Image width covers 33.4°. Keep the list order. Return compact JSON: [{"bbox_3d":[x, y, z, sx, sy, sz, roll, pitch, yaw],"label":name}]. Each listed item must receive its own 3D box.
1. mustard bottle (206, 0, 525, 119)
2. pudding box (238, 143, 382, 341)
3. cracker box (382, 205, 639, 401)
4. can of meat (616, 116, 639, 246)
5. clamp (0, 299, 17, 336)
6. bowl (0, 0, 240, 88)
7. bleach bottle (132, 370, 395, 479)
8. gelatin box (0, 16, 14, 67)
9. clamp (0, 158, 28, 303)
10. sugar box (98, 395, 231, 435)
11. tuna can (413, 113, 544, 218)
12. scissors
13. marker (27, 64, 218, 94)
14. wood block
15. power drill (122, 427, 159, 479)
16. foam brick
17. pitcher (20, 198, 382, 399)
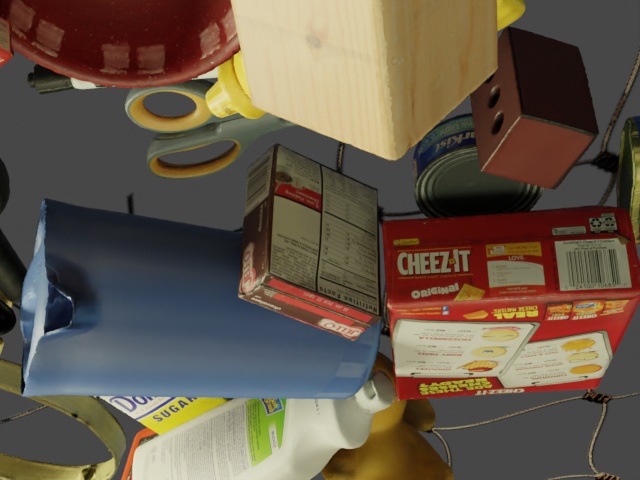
[{"bbox_3d":[0.010,-0.119,0.600,0.192,0.058,0.096,-26,136,30],"label":"mustard bottle"},{"bbox_3d":[-0.005,0.001,0.708,0.090,0.113,0.039,24,140,-27],"label":"pudding box"},{"bbox_3d":[0.131,0.052,0.778,0.164,0.072,0.213,-4,156,4],"label":"cracker box"},{"bbox_3d":[0.243,-0.041,0.704,0.084,0.057,0.102,-4,142,8],"label":"can of meat"},{"bbox_3d":[-0.293,-0.015,0.699,0.210,0.036,0.164,7,123,15],"label":"clamp"},{"bbox_3d":[-0.104,-0.155,0.555,0.162,0.055,0.162,0,142,0],"label":"bowl"},{"bbox_3d":[-0.045,0.172,0.865,0.251,0.102,0.068,-29,146,30],"label":"bleach bottle"},{"bbox_3d":[-0.213,-0.102,0.538,0.073,0.030,0.089,-33,140,23],"label":"gelatin box"},{"bbox_3d":[-0.265,-0.023,0.737,0.120,0.039,0.171,4,134,-4],"label":"clamp"},{"bbox_3d":[-0.111,0.141,0.943,0.093,0.048,0.176,-23,138,26],"label":"sugar box"},{"bbox_3d":[0.105,-0.045,0.714,0.086,0.033,0.086,0,142,0],"label":"tuna can"},{"bbox_3d":[-0.035,-0.090,0.671,0.202,0.016,0.096,-21,138,24],"label":"scissors"},{"bbox_3d":[-0.119,-0.103,0.651,0.121,0.020,0.020,-5,142,6],"label":"marker"},{"bbox_3d":[0.014,-0.150,0.445,0.091,0.090,0.206,25,142,31],"label":"wood block"},{"bbox_3d":[-0.110,0.273,1.016,0.057,0.184,0.187,-23,128,29],"label":"power drill"},{"bbox_3d":[0.126,-0.079,0.637,0.051,0.078,0.053,13,138,-15],"label":"foam brick"},{"bbox_3d":[-0.088,0.049,0.760,0.242,0.149,0.145,7,135,-18],"label":"pitcher"}]
